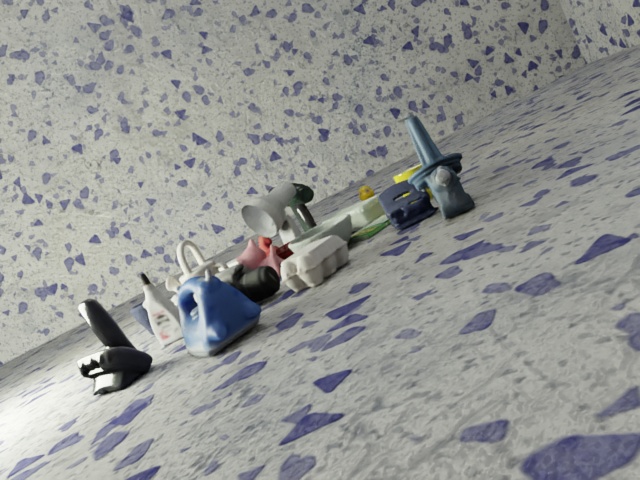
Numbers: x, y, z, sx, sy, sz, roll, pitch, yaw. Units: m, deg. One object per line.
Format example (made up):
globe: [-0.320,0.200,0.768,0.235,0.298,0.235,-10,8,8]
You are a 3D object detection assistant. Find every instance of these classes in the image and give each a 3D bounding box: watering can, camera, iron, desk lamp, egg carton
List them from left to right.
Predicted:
watering can: [-0.309,0.094,1.442,0.173,0.194,0.101,-27,7,0]
iron: [-0.220,0.130,1.068,0.119,0.141,0.257,-32,9,-35]
camera: [-0.166,0.103,1.230,0.136,0.101,0.143,-24,8,23]
desk lamp: [-0.102,-0.056,1.673,0.204,0.213,0.117,-33,10,-40]
egg carton: [-0.010,0.047,1.184,0.107,0.069,0.151,-21,9,40]

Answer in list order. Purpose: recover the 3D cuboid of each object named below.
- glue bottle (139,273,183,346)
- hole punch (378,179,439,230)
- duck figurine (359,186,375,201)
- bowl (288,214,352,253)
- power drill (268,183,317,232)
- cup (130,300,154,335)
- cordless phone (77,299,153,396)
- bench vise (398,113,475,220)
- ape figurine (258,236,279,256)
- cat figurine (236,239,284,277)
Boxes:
glue bottle: [-0.368,0.154,1.313,0.078,0.173,0.037,-26,8,11]
hole punch: [0.194,-0.083,1.276,0.108,0.091,0.101,-27,7,4]
duck figurine: [0.152,-0.128,1.768,0.077,0.086,0.105,-24,8,23]
bowl: [0.013,0.005,1.377,0.167,0.075,0.167,-27,7,4]
power drill: [-0.072,-0.090,1.827,0.076,0.208,0.229,-31,8,-28]
cup: [-0.445,0.205,1.549,0.117,0.095,0.092,-20,10,45]
cordless phone: [-0.434,0.205,1.139,0.147,0.185,0.094,-23,9,31]
bench vise: [0.237,-0.161,1.149,0.121,0.220,0.207,-28,7,-8]
ape figurine: [-0.163,0.025,1.811,0.076,0.092,0.078,-27,7,-1]
cat figurine: [-0.152,0.050,1.488,0.127,0.118,0.067,-21,10,40]
